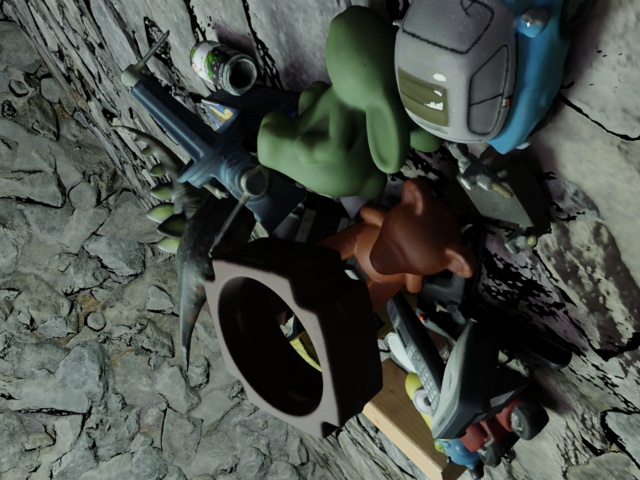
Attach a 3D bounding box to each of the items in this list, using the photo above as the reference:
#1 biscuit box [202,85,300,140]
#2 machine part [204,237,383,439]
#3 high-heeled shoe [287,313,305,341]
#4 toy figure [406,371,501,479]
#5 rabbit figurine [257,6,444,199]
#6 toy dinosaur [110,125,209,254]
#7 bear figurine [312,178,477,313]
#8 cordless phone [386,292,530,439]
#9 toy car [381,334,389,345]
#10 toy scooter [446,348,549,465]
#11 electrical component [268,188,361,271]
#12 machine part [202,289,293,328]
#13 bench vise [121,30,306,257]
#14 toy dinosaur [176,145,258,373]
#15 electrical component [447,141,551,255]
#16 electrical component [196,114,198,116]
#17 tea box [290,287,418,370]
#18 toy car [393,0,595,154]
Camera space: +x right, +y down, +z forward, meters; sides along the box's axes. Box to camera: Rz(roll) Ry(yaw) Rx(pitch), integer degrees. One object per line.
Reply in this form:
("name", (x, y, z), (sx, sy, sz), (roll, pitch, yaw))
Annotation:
("biscuit box", (-0.086, -0.170, 0.738), (0.203, 0.063, 0.059), (29, 150, 49))
("machine part", (-0.031, 0.103, 0.609), (0.201, 0.087, 0.201), (8, 115, 44))
("high-heeled shoe", (0.004, 0.095, 0.816), (0.145, 0.086, 0.249), (-59, 36, 38))
("toy figure", (0.194, 0.267, 0.805), (0.180, 0.082, 0.089), (55, 159, -9))
("rabbit figurine", (0.029, -0.120, 0.499), (0.159, 0.121, 0.170), (42, 142, 19))
("toy dinosaur", (-0.227, -0.043, 1.059), (0.471, 0.198, 0.105), (59, 155, -2))
("bear figurine", (0.073, 0.017, 0.572), (0.120, 0.132, 0.196), (56, 175, -1))
("cordless phone", (0.133, 0.117, 0.604), (0.146, 0.089, 0.184), (90, 155, -56))
("toy car", (0.052, 0.145, 0.912), (0.089, 0.053, 0.202), (19, 168, -20))
("toy scooter", (0.205, 0.208, 0.691), (0.135, 0.075, 0.183), (44, 155, 23))
("electrical component", (-0.001, -0.002, 0.717), (0.134, 0.114, 0.058), (18, -173, -40))
("machine part", (-0.128, 0.091, 0.960), (0.179, 0.179, 0.056), (46, 152, 21))
("bench vise", (-0.134, -0.111, 0.630), (0.240, 0.129, 0.224), (43, -170, -19))
("toy dinosaur", (-0.160, -0.004, 0.843), (0.131, 0.405, 0.192), (6, 155, 30))
("electrical component", (0.148, -0.036, 0.442), (0.102, 0.045, 0.078), (49, 166, -34))
("electrical component", (-0.199, -0.173, 0.972), (0.119, 0.075, 0.048), (63, 159, -16))
("tea box", (0.049, 0.115, 0.747), (0.068, 0.170, 0.098), (52, 161, 4))
("toy car", (0.098, -0.121, 0.354), (0.109, 0.103, 0.161), (41, 154, 35))
